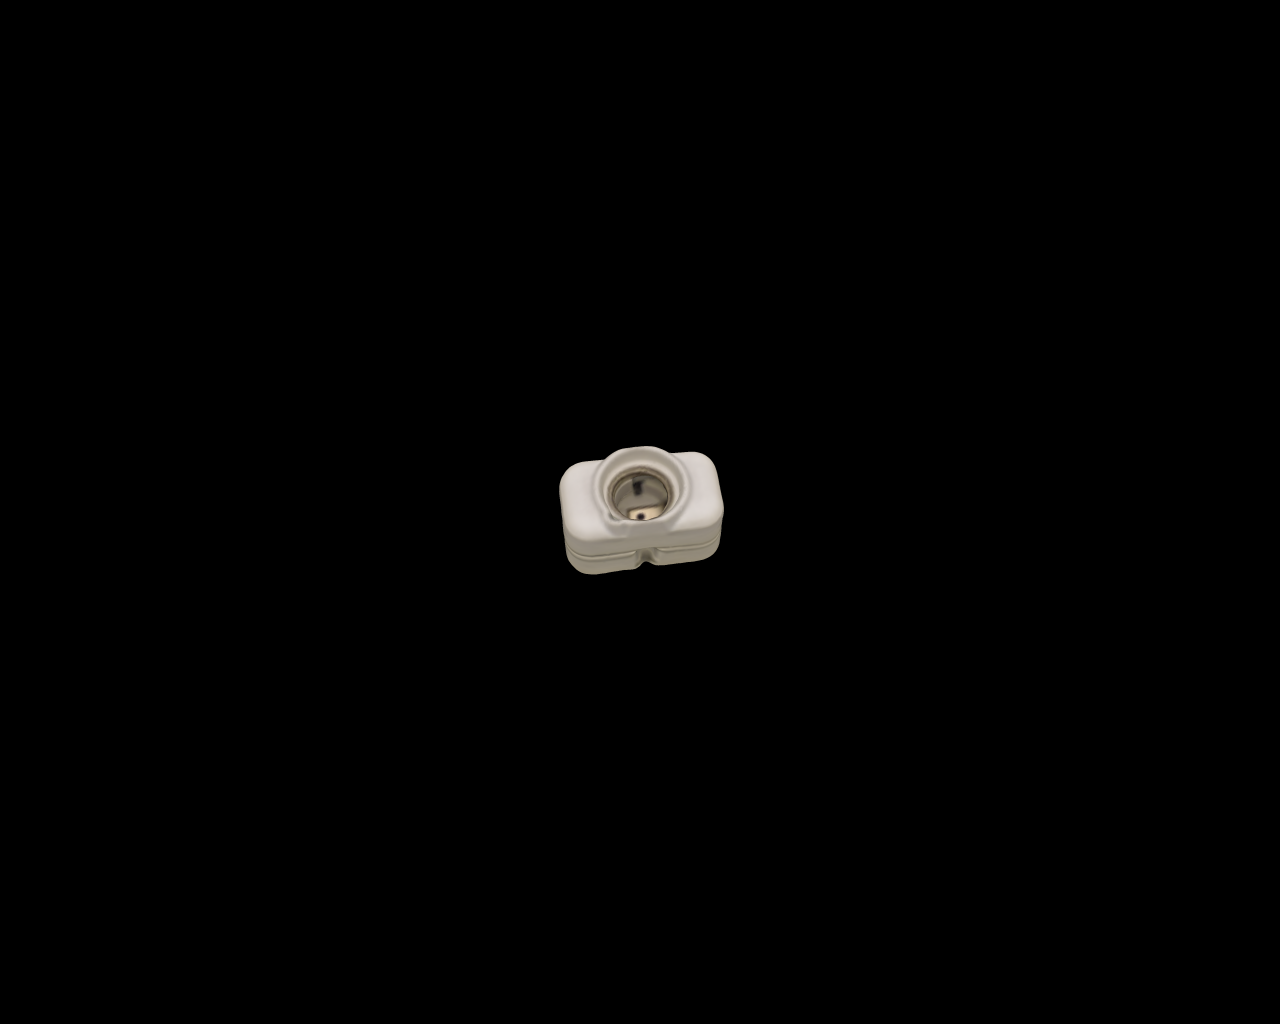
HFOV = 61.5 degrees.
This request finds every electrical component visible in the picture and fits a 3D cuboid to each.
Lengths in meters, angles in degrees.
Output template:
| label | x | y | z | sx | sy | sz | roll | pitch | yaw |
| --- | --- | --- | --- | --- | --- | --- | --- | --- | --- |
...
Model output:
| label | x | y | z | sx | sy | sz | roll | pitch | yaw |
| --- | --- | --- | --- | --- | --- | --- | --- | --- | --- |
| electrical component | 0.001 | -0.003 | 0.650 | 0.095 | 0.054 | 0.059 | -6 | -27 | -3 |
